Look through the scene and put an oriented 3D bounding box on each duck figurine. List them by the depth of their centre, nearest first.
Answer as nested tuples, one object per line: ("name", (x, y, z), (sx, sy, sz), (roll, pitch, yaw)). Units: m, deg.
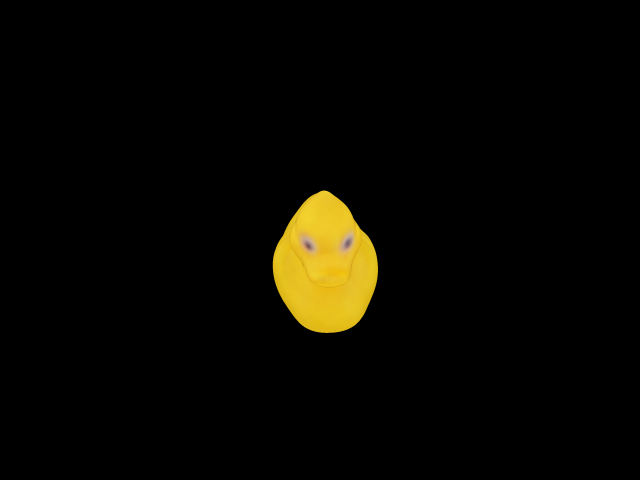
("duck figurine", (0.004, 0.001, 0.400), (0.077, 0.086, 0.104), (-3, 54, -2))
